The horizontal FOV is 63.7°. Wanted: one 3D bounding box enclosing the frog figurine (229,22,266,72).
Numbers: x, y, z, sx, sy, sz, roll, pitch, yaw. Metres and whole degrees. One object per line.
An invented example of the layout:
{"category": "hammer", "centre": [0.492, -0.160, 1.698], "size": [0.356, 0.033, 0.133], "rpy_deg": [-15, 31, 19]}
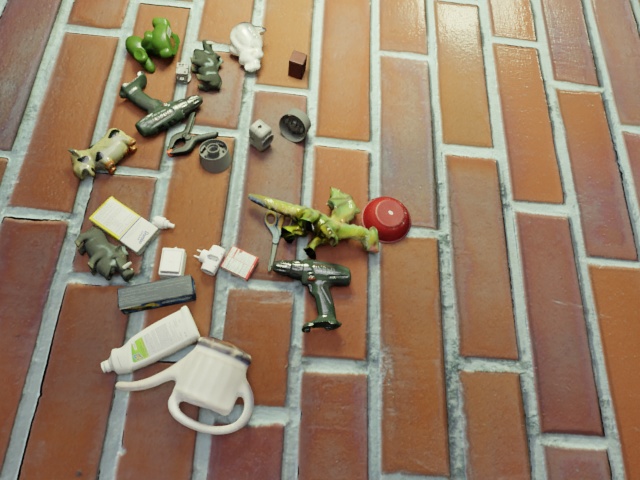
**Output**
{"category": "frog figurine", "centre": [-0.255, -0.659, 1.771], "size": [0.137, 0.121, 0.161], "rpy_deg": [0, 73, 29]}

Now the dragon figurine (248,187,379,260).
{"category": "dragon figurine", "centre": [0.005, -0.079, 1.564], "size": [0.413, 0.119, 0.247], "rpy_deg": [37, 47, 14]}

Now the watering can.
{"category": "watering can", "centre": [-0.322, 0.352, 1.319], "size": [0.348, 0.102, 0.228], "rpy_deg": [21, 65, 2]}
